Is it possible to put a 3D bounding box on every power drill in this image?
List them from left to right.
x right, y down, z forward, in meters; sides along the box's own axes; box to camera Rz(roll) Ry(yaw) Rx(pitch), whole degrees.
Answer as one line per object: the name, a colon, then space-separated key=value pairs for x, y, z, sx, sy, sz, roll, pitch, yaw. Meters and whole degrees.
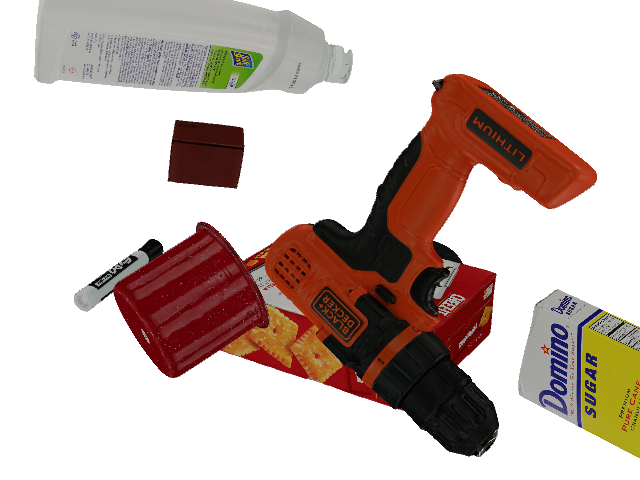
power drill: x=0.076 y=0.011 z=0.638 sx=0.184 sy=0.188 sz=0.057 roll=43 pitch=18 yaw=17

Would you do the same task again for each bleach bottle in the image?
bleach bottle: x=-0.100 y=-0.157 z=0.867 sx=0.250 sy=0.068 sz=0.103 roll=7 pitch=-26 yaw=-13

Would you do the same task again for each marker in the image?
marker: x=-0.181 y=0.029 z=0.976 sx=0.020 sy=0.020 sz=0.121 roll=0 pitch=24 yaw=28

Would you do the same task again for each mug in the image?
mug: x=-0.102 y=0.043 z=0.787 sx=0.081 sy=0.093 sz=0.117 roll=-33 pitch=27 yaw=-18

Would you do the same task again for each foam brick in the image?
foam brick: x=-0.124 y=-0.094 z=1.160 sx=0.078 sy=0.051 sz=0.053 roll=6 pitch=30 yaw=-6

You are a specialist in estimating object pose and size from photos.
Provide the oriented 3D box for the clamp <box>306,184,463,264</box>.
clamp: x=0.088 y=0.016 z=1.244 sx=0.164 sy=0.036 sz=0.210 roll=-22 pitch=52 yaw=-39

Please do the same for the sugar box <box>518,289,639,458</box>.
sugar box: x=0.245 y=0.117 z=0.844 sx=0.176 sy=0.093 sz=0.048 roll=24 pitch=33 yaw=31

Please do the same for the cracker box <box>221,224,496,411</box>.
cracker box: x=0.026 y=0.063 z=0.959 sx=0.214 sy=0.072 sz=0.163 roll=15 pitch=28 yaw=29
